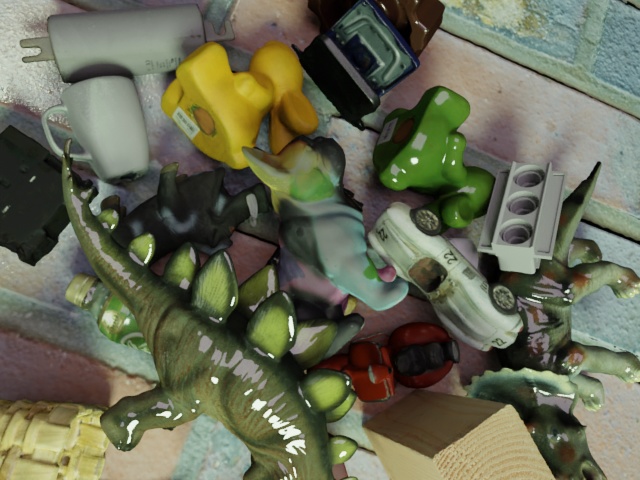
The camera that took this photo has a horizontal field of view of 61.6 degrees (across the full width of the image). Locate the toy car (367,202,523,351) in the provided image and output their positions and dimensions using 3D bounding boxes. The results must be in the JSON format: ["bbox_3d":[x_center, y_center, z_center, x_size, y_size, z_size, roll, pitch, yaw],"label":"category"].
[{"bbox_3d":[0.138,0.042,0.603,0.056,0.073,0.202,-33,76,-37],"label":"toy car"}]

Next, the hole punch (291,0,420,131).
[{"bbox_3d":[0.045,-0.216,0.657,0.142,0.116,0.092,45,78,-14],"label":"hole punch"}]

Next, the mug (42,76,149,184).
[{"bbox_3d":[-0.243,-0.117,0.601,0.109,0.081,0.107,-21,91,-39],"label":"mug"}]

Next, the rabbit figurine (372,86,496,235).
[{"bbox_3d":[0.159,-0.078,0.660,0.170,0.121,0.159,32,57,-22],"label":"rabbit figurine"}]

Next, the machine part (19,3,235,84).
[{"bbox_3d":[-0.222,-0.232,0.636,0.243,0.079,0.079,-11,81,-15],"label":"machine part"}]

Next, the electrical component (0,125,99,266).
[{"bbox_3d":[-0.334,-0.053,0.584,0.134,0.058,0.115,33,72,-4],"label":"electrical component"}]

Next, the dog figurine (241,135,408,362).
[{"bbox_3d":[-0.021,-0.001,0.572,0.191,0.108,0.219,-40,94,9],"label":"dog figurine"}]

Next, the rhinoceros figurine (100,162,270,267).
[{"bbox_3d":[-0.151,-0.026,0.608,0.190,0.073,0.112,-24,83,-15],"label":"rhinoceros figurine"}]

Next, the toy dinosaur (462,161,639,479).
[{"bbox_3d":[0.272,0.088,0.656,0.192,0.131,0.405,6,71,-11],"label":"toy dinosaur"}]

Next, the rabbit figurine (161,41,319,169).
[{"bbox_3d":[-0.074,-0.173,0.639,0.162,0.122,0.173,42,55,-3],"label":"rabbit figurine"}]

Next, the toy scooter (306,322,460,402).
[{"bbox_3d":[0.081,0.134,0.590,0.184,0.135,0.075,-10,80,-15],"label":"toy scooter"}]

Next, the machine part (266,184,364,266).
[{"bbox_3d":[-0.001,-0.002,0.648,0.084,0.039,0.139,33,87,5],"label":"machine part"}]

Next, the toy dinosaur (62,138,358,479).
[{"bbox_3d":[-0.095,0.113,0.500,0.471,0.105,0.198,42,94,-5],"label":"toy dinosaur"}]

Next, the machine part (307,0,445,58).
[{"bbox_3d":[0.067,-0.289,0.663,0.179,0.179,0.056,36,73,-2],"label":"machine part"}]
